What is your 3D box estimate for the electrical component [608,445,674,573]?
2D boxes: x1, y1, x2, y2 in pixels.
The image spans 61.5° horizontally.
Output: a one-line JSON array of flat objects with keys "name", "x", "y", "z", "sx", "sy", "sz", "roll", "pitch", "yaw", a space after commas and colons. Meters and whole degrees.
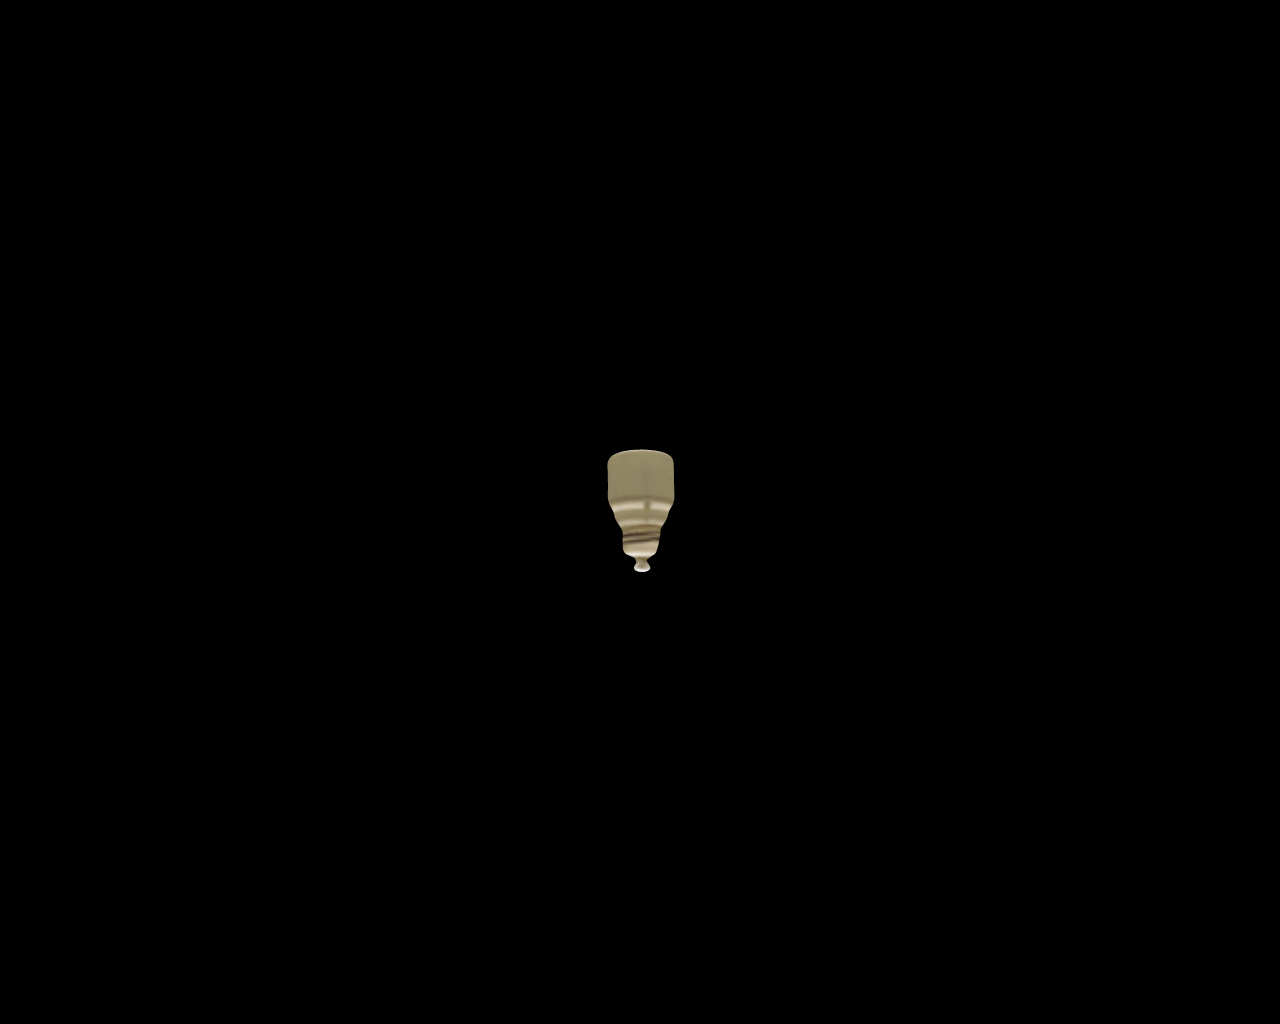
[{"name": "electrical component", "x": 0.001, "y": -0.003, "z": 0.650, "sx": 0.040, "sy": 0.078, "sz": 0.040, "roll": 0, "pitch": -9, "yaw": 0}]
